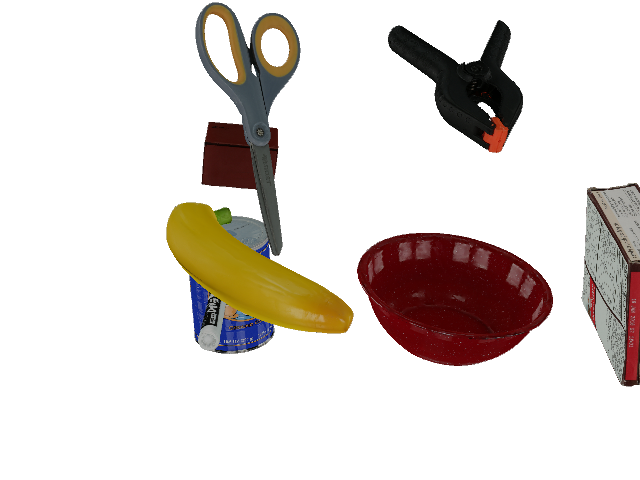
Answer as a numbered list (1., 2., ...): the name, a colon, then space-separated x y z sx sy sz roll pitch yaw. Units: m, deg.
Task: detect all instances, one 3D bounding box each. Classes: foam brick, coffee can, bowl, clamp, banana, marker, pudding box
1. foam brick: -0.085 -0.090 1.139 0.078 0.051 0.053 5 31 -3
2. coffee can: -0.111 0.054 1.321 0.103 0.140 0.103 -2 26 1
3. bowl: 0.107 0.056 0.885 0.162 0.055 0.162 5 29 -3
4. clamp: 0.127 -0.148 0.979 0.120 0.039 0.171 -3 45 -1
5. banana: -0.053 0.011 0.679 0.069 0.037 0.198 -10 27 -25
6. marker: -0.098 0.067 0.993 0.020 0.020 0.121 0 21 0
7. pudding box: 0.199 0.026 0.686 0.039 0.090 0.113 -4 27 0

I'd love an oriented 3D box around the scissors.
1. scissors: -0.037 -0.096 0.844 0.096 0.202 0.016 -23 1 -30
